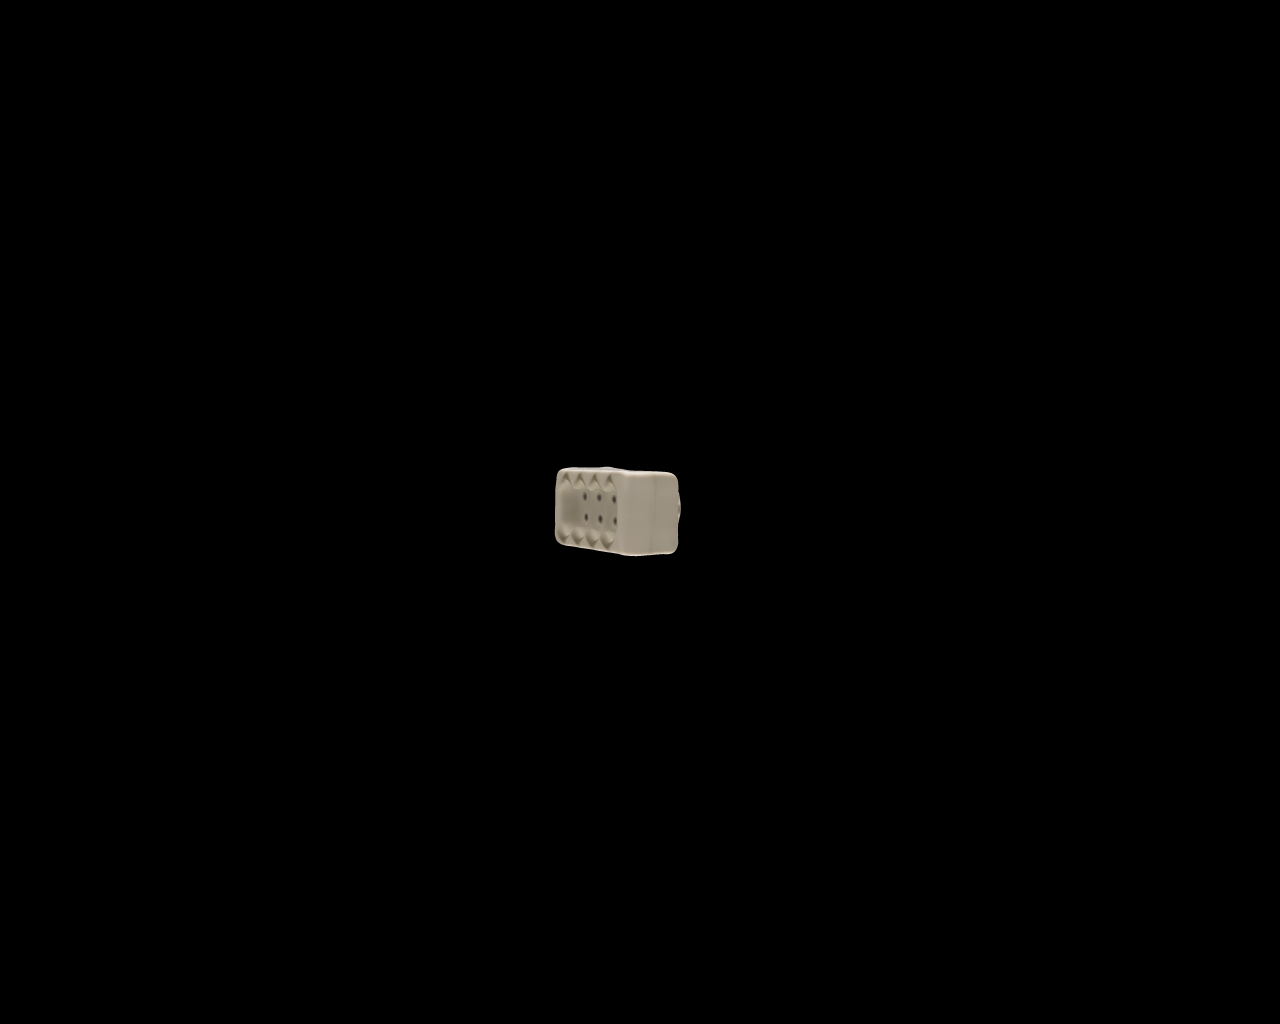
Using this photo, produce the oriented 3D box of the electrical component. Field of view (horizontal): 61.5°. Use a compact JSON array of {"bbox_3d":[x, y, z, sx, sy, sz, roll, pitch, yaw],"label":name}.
[{"bbox_3d":[0.001,-0.003,0.650,0.076,0.047,0.083,-3,6,-32],"label":"electrical component"}]
